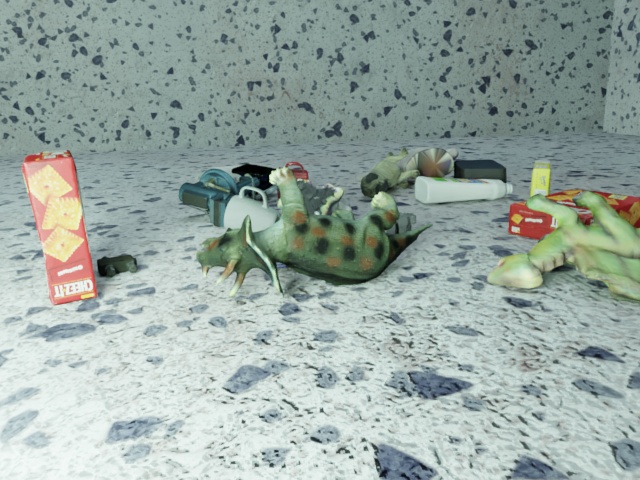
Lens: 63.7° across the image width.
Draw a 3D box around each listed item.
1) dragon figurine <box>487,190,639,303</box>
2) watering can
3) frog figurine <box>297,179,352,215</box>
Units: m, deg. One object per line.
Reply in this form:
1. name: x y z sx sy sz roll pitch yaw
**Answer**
1. dragon figurine: 0.459 0.026 0.787 0.410 0.119 0.248 -3 32 4
2. watering can: 0.290 -0.234 1.667 0.347 0.103 0.226 -16 11 1
3. frog figurine: 0.003 -0.057 1.126 0.137 0.125 0.157 -8 -23 10
